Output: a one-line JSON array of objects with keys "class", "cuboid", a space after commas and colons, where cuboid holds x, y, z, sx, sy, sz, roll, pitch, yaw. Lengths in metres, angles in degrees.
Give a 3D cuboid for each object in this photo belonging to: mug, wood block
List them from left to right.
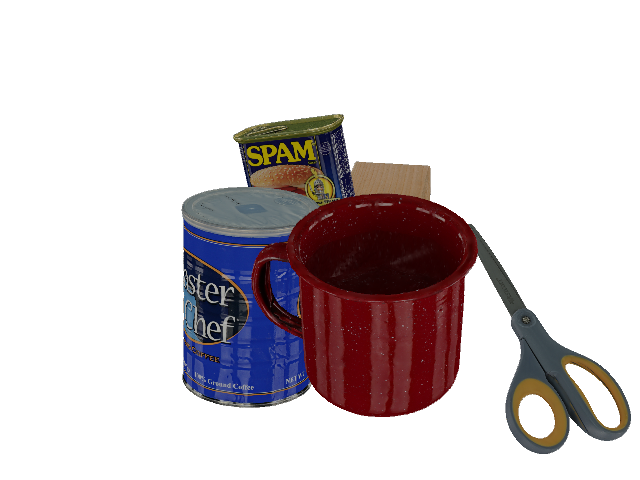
[{"class": "mug", "cuboid": [0.019, 0.033, 0.544, 0.117, 0.081, 0.093, 9, 36, 16]}, {"class": "wood block", "cuboid": [0.065, -0.007, 1.153, 0.091, 0.090, 0.206, 5, 25, 9]}]

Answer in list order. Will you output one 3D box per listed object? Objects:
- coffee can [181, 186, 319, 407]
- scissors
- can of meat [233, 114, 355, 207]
[{"class": "coffee can", "cuboid": [-0.054, 0.040, 0.808, 0.103, 0.140, 0.103, 2, 19, -1]}, {"class": "scissors", "cuboid": [0.143, 0.077, 0.796, 0.096, 0.202, 0.016, -31, -27, -21]}, {"class": "can of meat", "cuboid": [-0.022, -0.066, 0.990, 0.102, 0.084, 0.057, -4, 18, 24]}]
